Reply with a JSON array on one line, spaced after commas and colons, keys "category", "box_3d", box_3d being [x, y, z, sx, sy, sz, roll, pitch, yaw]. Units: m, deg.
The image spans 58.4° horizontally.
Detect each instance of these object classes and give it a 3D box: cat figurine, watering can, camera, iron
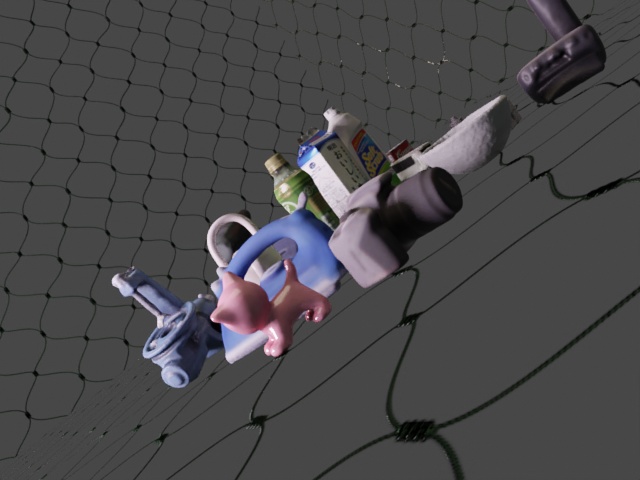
[{"category": "cat figurine", "box_3d": [-0.068, 0.077, 0.700, 0.128, 0.118, 0.067, -39, 5, -18]}, {"category": "watering can", "box_3d": [-0.124, 0.043, 1.014, 0.101, 0.194, 0.172, -40, 5, -34]}, {"category": "camera", "box_3d": [0.093, -0.033, 0.697, 0.136, 0.101, 0.143, -34, 6, 39]}, {"category": "iron", "box_3d": [-0.072, 0.053, 0.840, 0.258, 0.141, 0.118, -37, 4, 3]}]

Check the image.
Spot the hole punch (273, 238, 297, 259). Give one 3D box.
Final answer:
[{"category": "hole punch", "box_3d": [-0.076, 0.046, 1.294, 0.108, 0.091, 0.101, -36, 5, 19]}]

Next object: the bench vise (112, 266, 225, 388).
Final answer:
[{"category": "bench vise", "box_3d": [-0.268, 0.136, 1.022, 0.121, 0.220, 0.207, -37, 4, 6]}]

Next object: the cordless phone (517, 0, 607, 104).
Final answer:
[{"category": "cordless phone", "box_3d": [0.401, -0.349, 1.015, 0.147, 0.185, 0.094, -35, 5, 22]}]

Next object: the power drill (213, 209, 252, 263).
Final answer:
[{"category": "power drill", "box_3d": [-0.169, 0.034, 1.395, 0.075, 0.208, 0.230, -35, 5, 20]}]

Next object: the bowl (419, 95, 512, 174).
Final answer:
[{"category": "bowl", "box_3d": [0.250, -0.158, 0.937, 0.167, 0.075, 0.167, -37, 4, 4]}]
